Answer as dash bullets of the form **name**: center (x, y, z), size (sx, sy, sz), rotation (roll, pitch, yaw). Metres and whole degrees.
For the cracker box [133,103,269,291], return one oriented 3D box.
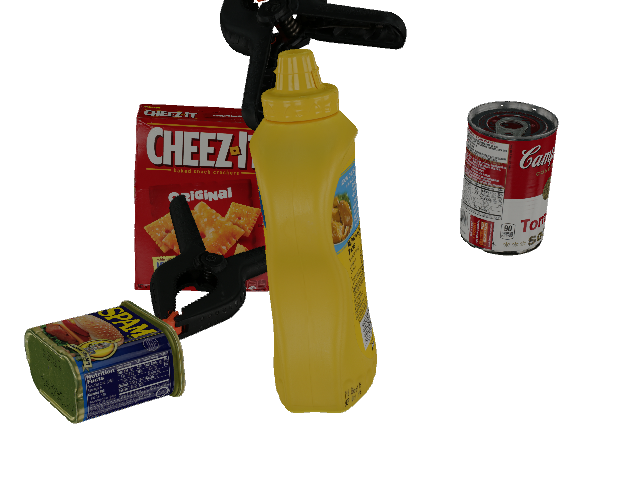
- **cracker box**: center (-0.136, -0.046, 1.260), size (0.164, 0.214, 0.072), rotation (2, 22, -6)

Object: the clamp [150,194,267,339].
- **clamp**: center (-0.118, 0.026, 1.074), size (0.165, 0.036, 0.209), rotation (20, 38, 17)

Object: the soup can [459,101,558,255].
- **soup can**: center (0.144, -0.048, 0.827), size (0.068, 0.102, 0.068), rotation (0, 29, 0)

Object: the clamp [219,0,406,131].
- **clamp**: center (-0.014, -0.151, 0.737), size (0.120, 0.171, 0.039), rotation (-23, -43, 1)

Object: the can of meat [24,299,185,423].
- **can of meat**: center (-0.162, 0.089, 0.793), size (0.083, 0.057, 0.102), rotation (-14, 21, -33)

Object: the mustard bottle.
- **mustard bottle**: center (-0.004, -0.009, 0.586), size (0.058, 0.192, 0.096), rotation (-1, 20, 12)
